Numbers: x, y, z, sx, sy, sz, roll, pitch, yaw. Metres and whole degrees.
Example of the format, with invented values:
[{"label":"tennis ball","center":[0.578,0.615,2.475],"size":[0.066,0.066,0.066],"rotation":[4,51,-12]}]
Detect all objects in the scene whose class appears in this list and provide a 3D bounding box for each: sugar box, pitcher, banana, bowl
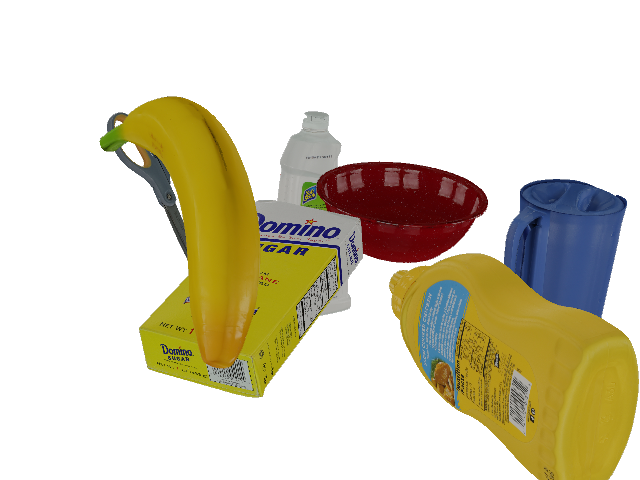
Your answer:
[{"label":"sugar box","center":[-0.045,0.036,0.784],"size":[0.093,0.048,0.176],"rotation":[12,41,23]},{"label":"pitcher","center":[0.306,0.051,1.388],"size":[0.149,0.243,0.145],"rotation":[5,22,6]},{"label":"banana","center":[-0.065,-0.022,0.554],"size":[0.037,0.070,0.198],"rotation":[13,30,-35]},{"label":"bowl","center":[0.074,-0.023,1.008],"size":[0.162,0.055,0.162],"rotation":[4,24,-2]}]

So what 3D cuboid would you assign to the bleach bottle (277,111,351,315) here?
[{"label":"bleach bottle","center":[-0.005,-0.033,1.316],"size":[0.102,0.251,0.068],"rotation":[-8,22,-32]}]

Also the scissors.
[{"label":"scissors","center":[-0.166,-0.064,1.205],"size":[0.016,0.201,0.096],"rotation":[-19,20,44]}]

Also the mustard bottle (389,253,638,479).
[{"label":"mustard bottle","center":[0.099,0.061,0.630],"size":[0.058,0.096,0.192],"rotation":[-13,27,-27]}]
